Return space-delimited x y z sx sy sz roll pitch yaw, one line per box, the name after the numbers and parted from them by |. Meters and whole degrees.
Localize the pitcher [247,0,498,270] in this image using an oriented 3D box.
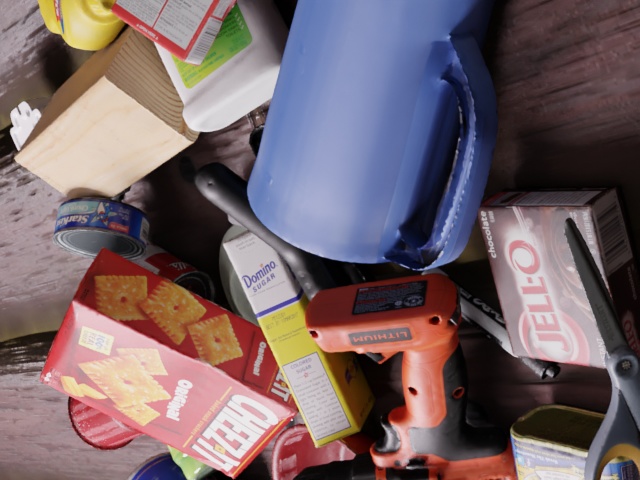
0.045 -0.108 0.664 0.149 0.145 0.243 16 127 2 | pitcher

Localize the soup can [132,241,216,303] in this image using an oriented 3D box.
-0.159 0.043 1.033 0.102 0.068 0.068 27 129 39 | soup can

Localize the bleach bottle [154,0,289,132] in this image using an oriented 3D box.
-0.111 -0.215 0.816 0.103 0.068 0.251 -31 84 18 | bleach bottle

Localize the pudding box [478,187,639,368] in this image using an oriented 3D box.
0.155 0.023 0.678 0.090 0.039 0.113 2 112 49 | pudding box

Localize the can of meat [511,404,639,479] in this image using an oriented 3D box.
0.179 0.164 0.715 0.102 0.057 0.084 5 112 48 | can of meat

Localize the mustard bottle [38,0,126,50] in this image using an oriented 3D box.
-0.192 -0.207 0.879 0.192 0.058 0.096 -141 60 -61 | mustard bottle

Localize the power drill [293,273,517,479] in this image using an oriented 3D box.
0.048 0.121 0.766 0.184 0.057 0.187 -10 118 13 | power drill

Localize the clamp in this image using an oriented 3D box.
-0.005 0.001 0.814 0.036 0.164 0.210 -36 103 20 | clamp

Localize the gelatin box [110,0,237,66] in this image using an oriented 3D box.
-0.097 -0.181 0.763 0.073 0.030 0.089 35 102 16 | gelatin box

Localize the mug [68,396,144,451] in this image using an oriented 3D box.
-0.220 0.165 1.155 0.082 0.093 0.117 -27 96 48 | mug

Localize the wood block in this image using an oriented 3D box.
-0.172 -0.109 0.921 0.090 0.090 0.207 37 148 -21 | wood block

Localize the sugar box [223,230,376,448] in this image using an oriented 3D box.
-0.013 0.068 0.857 0.048 0.093 0.176 -22 93 12 | sugar box

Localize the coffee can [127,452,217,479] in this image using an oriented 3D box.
-0.131 0.292 1.099 0.141 0.102 0.103 20 125 51 | coffee can

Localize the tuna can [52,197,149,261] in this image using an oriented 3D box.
-0.201 -0.009 0.985 0.086 0.086 0.034 -23 56 52 | tuna can

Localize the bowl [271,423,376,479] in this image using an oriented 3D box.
0.031 0.221 0.921 0.162 0.055 0.162 27 129 38 | bowl

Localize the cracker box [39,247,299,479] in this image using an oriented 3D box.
-0.133 0.118 0.963 0.213 0.072 0.164 29 140 -7 | cracker box

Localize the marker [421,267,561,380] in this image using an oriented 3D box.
0.120 0.058 0.755 0.121 0.020 0.020 38 136 29 | marker

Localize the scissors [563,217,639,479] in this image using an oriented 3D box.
0.170 0.091 0.639 0.201 0.096 0.016 50 -178 -14 | scissors
